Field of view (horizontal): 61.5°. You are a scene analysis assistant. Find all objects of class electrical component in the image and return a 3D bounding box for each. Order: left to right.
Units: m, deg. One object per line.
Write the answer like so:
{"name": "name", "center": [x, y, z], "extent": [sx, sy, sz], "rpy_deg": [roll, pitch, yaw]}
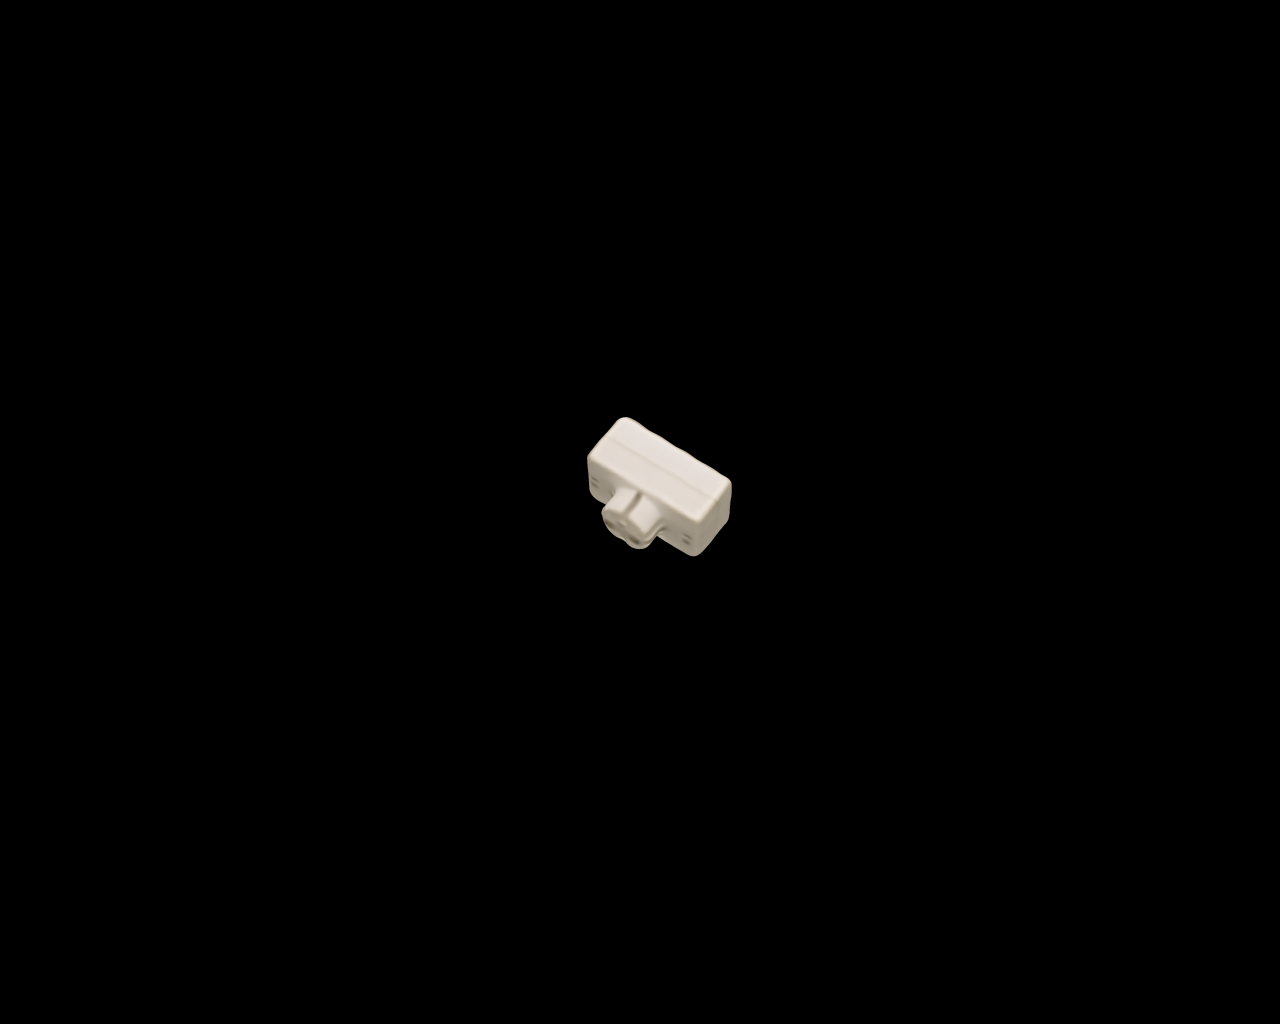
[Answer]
{"name": "electrical component", "center": [0.001, -0.003, 0.650], "extent": [0.083, 0.076, 0.047], "rpy_deg": [32, -26, 18]}
